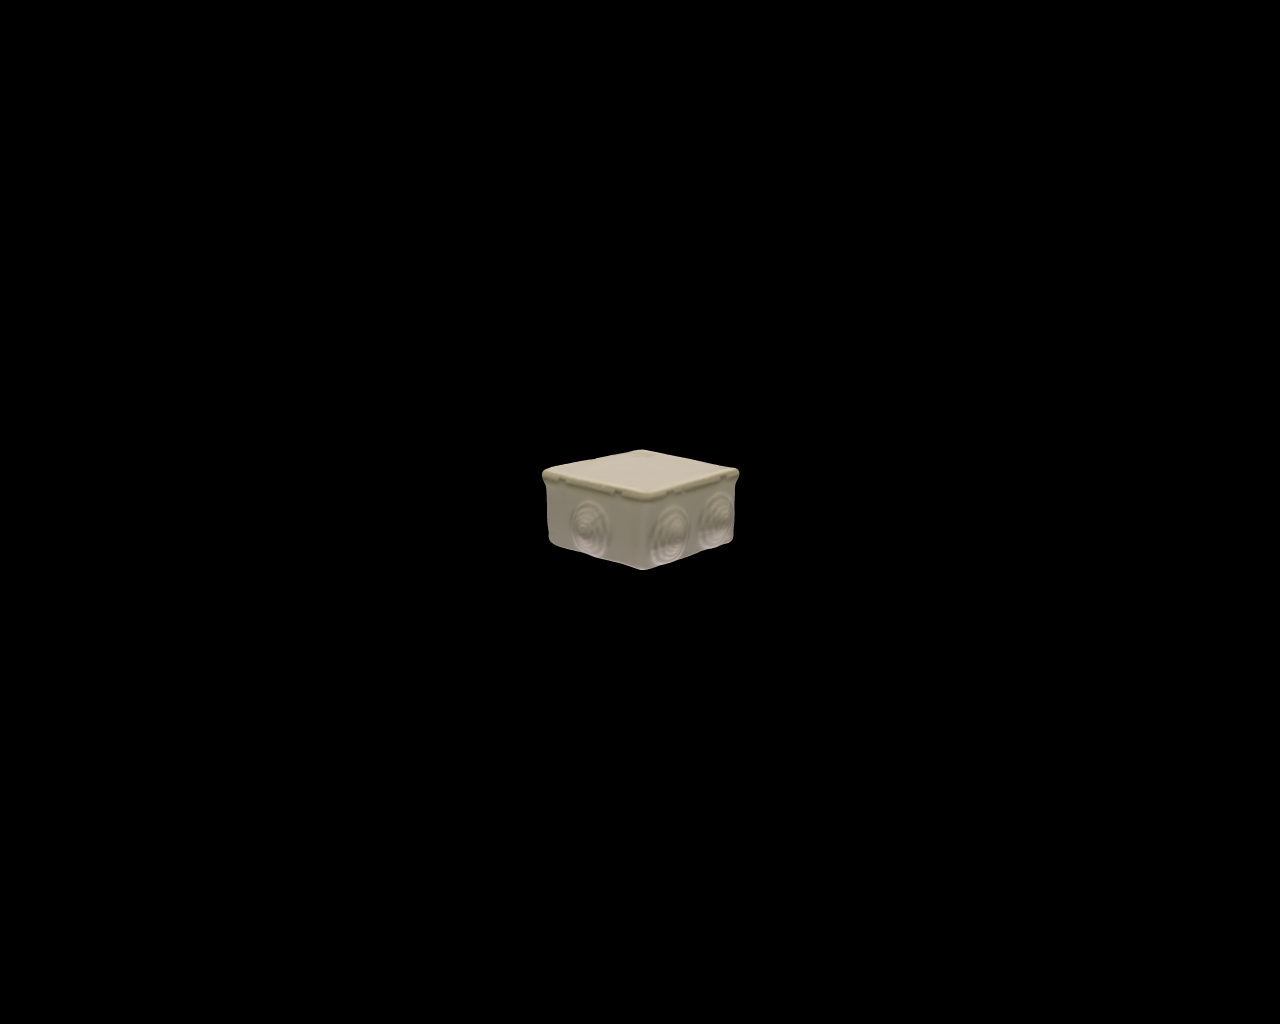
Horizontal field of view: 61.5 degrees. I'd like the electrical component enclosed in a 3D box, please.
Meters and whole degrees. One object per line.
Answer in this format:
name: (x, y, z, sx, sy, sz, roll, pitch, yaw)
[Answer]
electrical component: (0.001, -0.003, 0.650, 0.100, 0.048, 0.100, 14, 20, 42)
